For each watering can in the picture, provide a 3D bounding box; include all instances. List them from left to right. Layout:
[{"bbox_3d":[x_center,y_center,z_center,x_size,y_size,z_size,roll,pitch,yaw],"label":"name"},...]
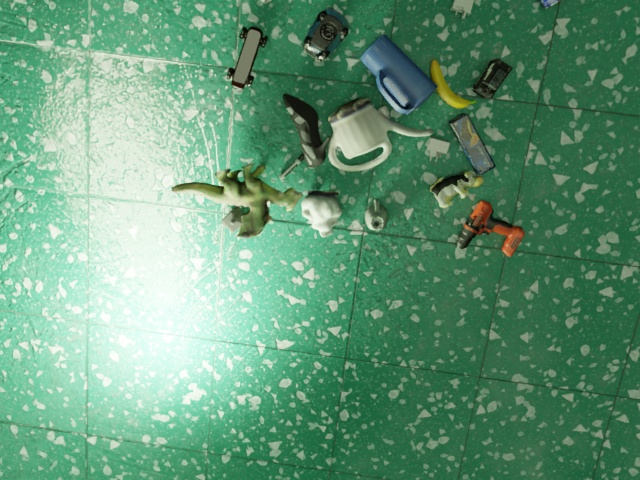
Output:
[{"bbox_3d":[0.171,-0.359,1.672,0.345,0.105,0.222,-23,102,19],"label":"watering can"}]

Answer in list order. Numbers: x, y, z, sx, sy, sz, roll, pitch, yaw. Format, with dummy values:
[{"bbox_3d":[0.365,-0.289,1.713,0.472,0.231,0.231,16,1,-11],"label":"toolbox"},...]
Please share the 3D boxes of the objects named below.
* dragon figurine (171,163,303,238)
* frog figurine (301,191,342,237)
[{"bbox_3d":[-0.261,-0.121,1.719,0.411,0.122,0.242,-17,95,-10],"label":"dragon figurine"},{"bbox_3d":[0.005,-0.088,1.753,0.137,0.123,0.159,0,93,-15],"label":"frog figurine"}]
